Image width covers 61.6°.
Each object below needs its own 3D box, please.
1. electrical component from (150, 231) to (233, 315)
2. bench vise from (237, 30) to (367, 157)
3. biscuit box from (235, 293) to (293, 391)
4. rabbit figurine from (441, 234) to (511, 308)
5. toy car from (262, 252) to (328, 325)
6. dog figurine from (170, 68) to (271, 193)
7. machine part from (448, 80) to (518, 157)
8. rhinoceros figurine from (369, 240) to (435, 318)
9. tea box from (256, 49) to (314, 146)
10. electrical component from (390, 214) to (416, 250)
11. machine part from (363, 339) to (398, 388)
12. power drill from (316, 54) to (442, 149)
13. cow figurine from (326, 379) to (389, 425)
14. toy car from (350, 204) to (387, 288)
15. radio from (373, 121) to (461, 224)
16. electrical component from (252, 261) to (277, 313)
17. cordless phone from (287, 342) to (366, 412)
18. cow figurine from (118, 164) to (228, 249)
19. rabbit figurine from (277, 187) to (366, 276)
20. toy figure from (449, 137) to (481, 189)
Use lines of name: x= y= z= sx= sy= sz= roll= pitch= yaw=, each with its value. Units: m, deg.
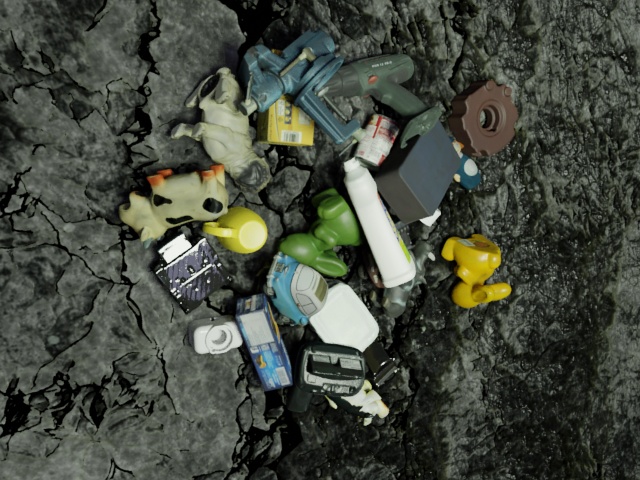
electrical component: x=-0.245 y=0.053 z=0.999 sx=0.115 sy=0.058 sz=0.134 roll=-40 pitch=114 yaw=-18
bench vise: x=-0.020 y=-0.250 z=0.937 sx=0.240 sy=0.129 sz=0.223 roll=46 pitch=57 yaw=-5
biscuit box: x=-0.108 y=0.204 z=1.062 sx=0.059 sy=0.063 sz=0.202 roll=-14 pitch=119 yaw=3
rabbit figurine: x=0.371 y=0.089 z=1.276 sx=0.122 sy=0.163 sz=0.173 roll=-7 pitch=120 yaw=-38
toy car: x=-0.037 y=0.094 z=1.040 sx=0.161 sy=0.103 sz=0.109 roll=64 pitch=36 yaw=-45
dog figurine: x=-0.151 y=-0.197 z=0.994 sx=0.190 sy=0.121 sz=0.172 roll=34 pitch=86 yaw=-41
machine part: x=0.386 y=-0.283 z=1.260 sx=0.179 sy=0.056 sz=0.179 roll=-5 pitch=102 yaw=-25
rhinoceros figurine: x=0.192 y=0.086 z=1.213 sx=0.112 sy=0.073 sz=0.190 roll=28 pitch=86 yaw=-26
tea box: x=-0.064 y=-0.268 z=1.029 sx=0.098 sy=0.068 sz=0.169 roll=2 pitch=96 yaw=-27
electrical component: x=0.155 y=-0.030 z=1.177 sx=0.048 sy=0.075 sz=0.119 roll=-30 pitch=108 yaw=-18
machine part: x=0.125 y=0.272 z=1.231 sx=0.084 sy=0.039 sz=0.138 roll=-33 pitch=113 yaw=-12
power drill: x=0.125 y=-0.280 z=1.074 sx=0.232 sy=0.207 sz=0.086 roll=-30 pitch=153 yaw=-28
cow figurine: x=0.082 y=0.360 z=1.206 sx=0.098 sy=0.068 sz=0.167 roll=-43 pitch=111 yaw=-8
toy car: x=0.108 y=0.009 z=1.147 sx=0.053 sy=0.089 sz=0.202 roll=-20 pitch=108 yaw=-39
radio: x=0.211 y=-0.148 z=1.131 sx=0.131 sy=0.073 sz=0.229 roll=53 pitch=49 yaw=-20
electrical component: x=-0.104 y=0.095 z=1.082 sx=0.078 sy=0.045 sz=0.102 roll=18 pitch=90 yaw=-26
cordless phone: x=0.010 y=0.306 z=1.126 sx=0.147 sy=0.089 sz=0.184 roll=10 pitch=123 yaw=-13
cow figurine: x=-0.255 y=-0.059 z=0.936 sx=0.195 sy=0.085 sz=0.127 roll=-7 pitch=105 yaw=7
rabbit figurine: x=-0.002 y=-0.003 z=1.098 sx=0.170 sy=0.121 sz=0.159 roll=-33 pitch=119 yaw=1
toy figure: x=0.317 y=-0.187 z=1.242 sx=0.154 sy=0.058 sz=0.064 roll=48 pitch=39 yaw=-23
